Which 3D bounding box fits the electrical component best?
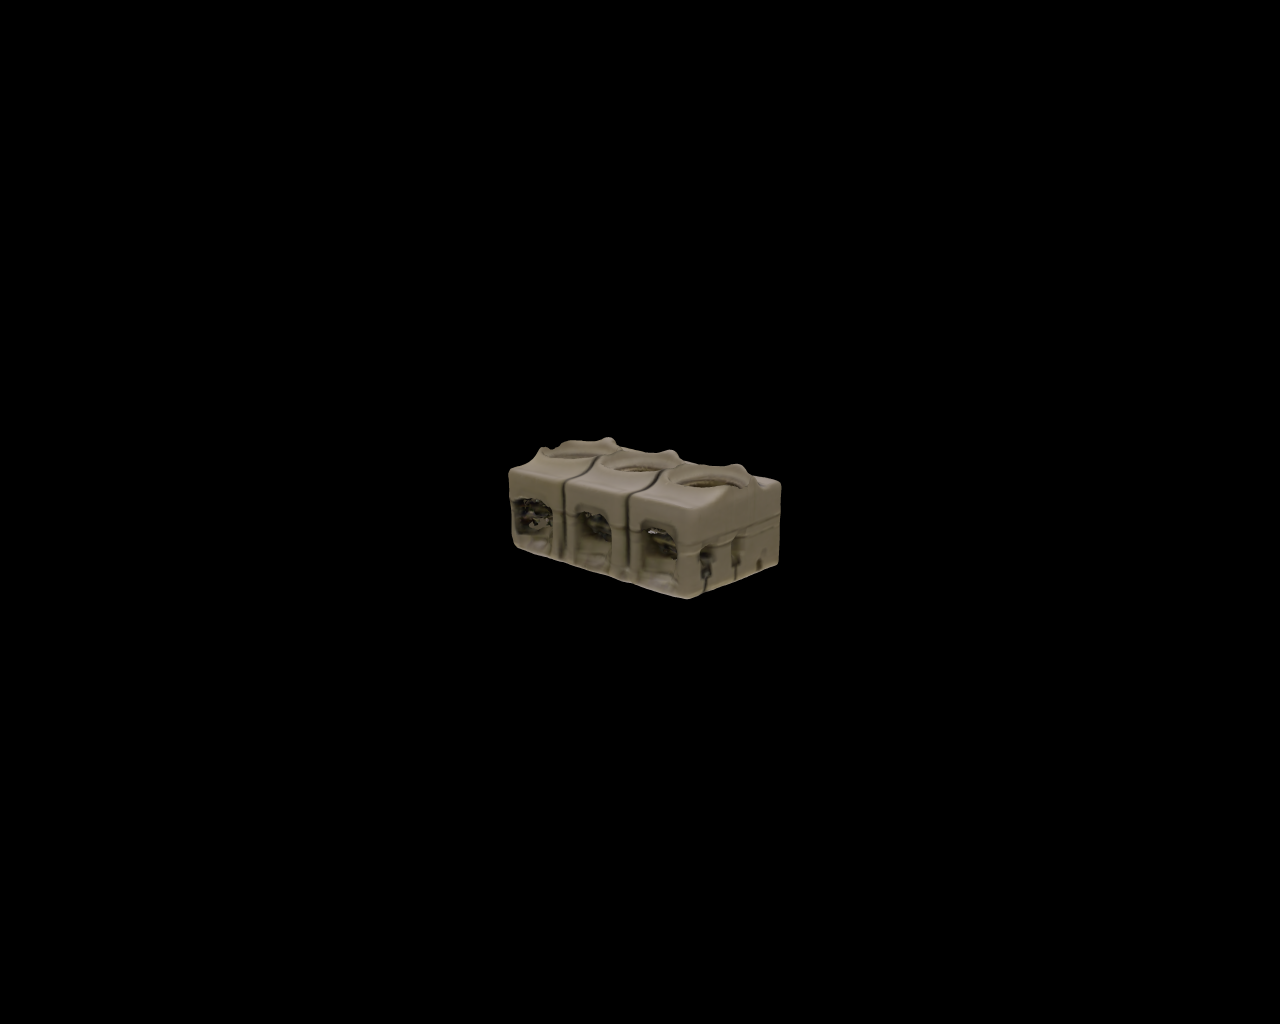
[{"bbox_3d":[0.001,-0.003,0.650,0.150,0.061,0.090,15,22,40],"label":"electrical component"}]
